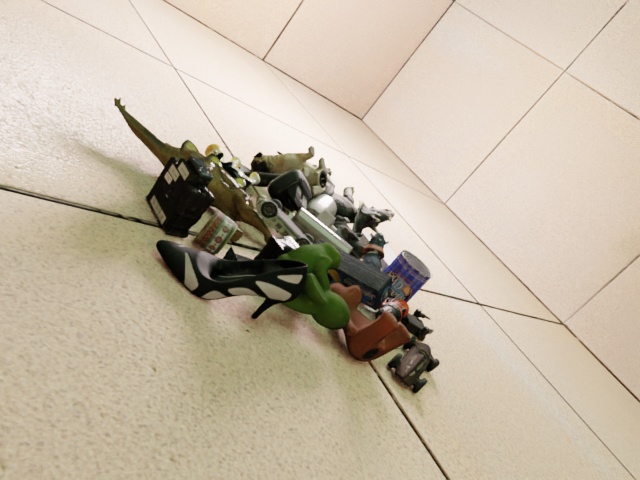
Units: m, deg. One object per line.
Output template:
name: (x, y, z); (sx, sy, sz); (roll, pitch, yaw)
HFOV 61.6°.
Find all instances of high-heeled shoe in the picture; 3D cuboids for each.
high-heeled shoe: (-0.146, 0.039, 0.920); (0.248, 0.145, 0.086); (36, 19, -15)

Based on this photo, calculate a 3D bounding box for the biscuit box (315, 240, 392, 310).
biscuit box: (0.061, 0.076, 1.203); (0.203, 0.059, 0.063); (28, 46, 25)

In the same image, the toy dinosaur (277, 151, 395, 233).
toy dinosaur: (0.028, -0.125, 1.650); (0.405, 0.131, 0.192); (27, 21, -15)

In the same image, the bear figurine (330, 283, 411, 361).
bear figurine: (0.081, 0.150, 1.120); (0.120, 0.132, 0.196); (46, 13, -49)

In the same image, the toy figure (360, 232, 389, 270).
toy figure: (0.136, 0.046, 1.410); (0.064, 0.058, 0.154); (46, 46, -32)

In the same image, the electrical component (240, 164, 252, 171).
electrical component: (-0.208, -0.181, 1.475); (0.094, 0.021, 0.063); (32, 21, -23)

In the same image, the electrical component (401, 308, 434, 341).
electrical component: (0.252, 0.215, 1.397); (0.078, 0.045, 0.102); (36, 20, -14)

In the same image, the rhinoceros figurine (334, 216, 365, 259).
rhinoceros figurine: (0.087, 0.003, 1.522); (0.112, 0.073, 0.190); (10, 35, -51)

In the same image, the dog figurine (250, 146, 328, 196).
dog figurine: (-0.088, -0.189, 1.552); (0.172, 0.191, 0.121); (60, 41, -43)

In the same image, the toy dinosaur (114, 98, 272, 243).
toy dinosaur: (-0.267, -0.139, 1.169); (0.471, 0.105, 0.199); (43, 10, -17)

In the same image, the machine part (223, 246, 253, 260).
machine part: (-0.128, 0.064, 1.060); (0.138, 0.039, 0.084); (29, 27, -31)

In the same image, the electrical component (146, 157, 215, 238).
electrical component: (-0.259, -0.089, 1.015); (0.058, 0.134, 0.115); (13, 35, -51)

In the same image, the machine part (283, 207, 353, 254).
machine part: (-0.003, -0.004, 1.372); (0.243, 0.079, 0.079); (38, 20, -2)

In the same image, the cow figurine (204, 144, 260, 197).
cow figurine: (-0.237, -0.172, 1.342); (0.167, 0.068, 0.098); (40, 25, 6)

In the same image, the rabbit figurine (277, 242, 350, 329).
rabbit figurine: (-0.003, 0.093, 1.036); (0.170, 0.121, 0.159); (55, 18, 23)

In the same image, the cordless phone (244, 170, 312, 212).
cordless phone: (-0.125, -0.133, 1.435); (0.184, 0.088, 0.146); (10, -18, 16)

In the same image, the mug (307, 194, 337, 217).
mug: (-0.015, -0.088, 1.536); (0.109, 0.080, 0.107); (38, 26, 3)

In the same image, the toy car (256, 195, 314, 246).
toy car: (-0.082, -0.028, 1.286); (0.201, 0.056, 0.073); (47, 11, -4)

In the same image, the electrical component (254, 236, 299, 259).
electrical component: (-0.078, 0.032, 1.164); (0.048, 0.075, 0.119); (49, 25, 22)

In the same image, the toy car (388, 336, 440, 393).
toy car: (0.214, 0.271, 1.198); (0.089, 0.053, 0.202); (47, 20, 13)
